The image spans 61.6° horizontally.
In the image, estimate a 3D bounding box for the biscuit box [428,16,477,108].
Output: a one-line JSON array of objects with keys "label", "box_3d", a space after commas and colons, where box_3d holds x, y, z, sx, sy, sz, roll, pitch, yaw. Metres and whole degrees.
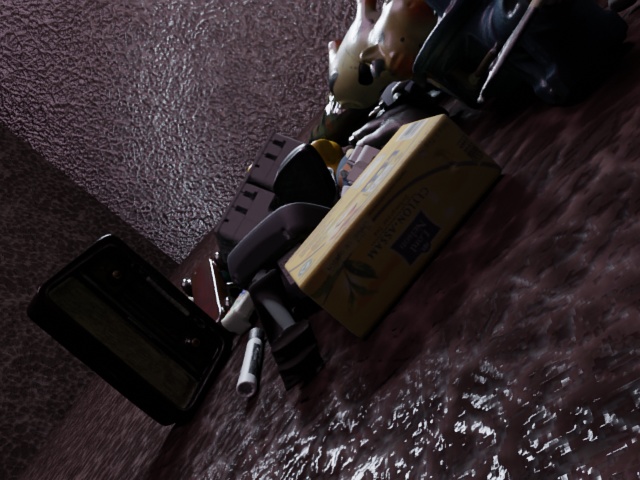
[{"label": "biscuit box", "box_3d": [0.140, -0.228, 0.650, 0.059, 0.062, 0.203, -48, 32, 14]}]

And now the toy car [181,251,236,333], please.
[{"label": "toy car", "box_3d": [-0.169, 0.091, 0.843, 0.089, 0.053, 0.202, -42, 31, 6]}]

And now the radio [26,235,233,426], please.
[{"label": "radio", "box_3d": [-0.229, 0.111, 0.676, 0.073, 0.229, 0.131, -34, 16, 44]}]

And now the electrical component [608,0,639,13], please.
[{"label": "electrical component", "box_3d": [0.265, -0.210, 0.401, 0.063, 0.021, 0.094, -55, 13, -28]}]

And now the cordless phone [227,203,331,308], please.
[{"label": "cordless phone", "box_3d": [-0.001, -0.003, 0.606, 0.146, 0.088, 0.184, -39, -3, 41]}]

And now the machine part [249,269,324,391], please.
[{"label": "machine part", "box_3d": [-0.035, 0.077, 0.485, 0.039, 0.084, 0.139, -14, 19, -13]}]

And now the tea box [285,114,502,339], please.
[{"label": "tea box", "box_3d": [0.053, -0.014, 0.439, 0.169, 0.068, 0.098, -50, 12, 0]}]

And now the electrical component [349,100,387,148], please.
[{"label": "electrical component", "box_3d": [0.089, -0.176, 0.860, 0.102, 0.045, 0.078, -49, 11, -1]}]

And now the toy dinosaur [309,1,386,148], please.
[{"label": "toy dinosaur", "box_3d": [0.067, -0.250, 1.005, 0.404, 0.131, 0.192, -48, 6, 43]}]

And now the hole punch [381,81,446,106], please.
[{"label": "hole punch", "box_3d": [0.138, -0.236, 0.777, 0.142, 0.092, 0.116, -41, 18, 21]}]

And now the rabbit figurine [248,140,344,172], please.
[{"label": "rabbit figurine", "box_3d": [-0.022, -0.131, 0.970, 0.173, 0.121, 0.162, -34, 7, -27]}]

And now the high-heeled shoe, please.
[{"label": "high-heeled shoe", "box_3d": [-0.002, -0.096, 0.736, 0.248, 0.086, 0.145, 103, -174, -65]}]

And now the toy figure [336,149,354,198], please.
[{"label": "toy figure", "box_3d": [0.047, -0.074, 0.653, 0.058, 0.064, 0.154, -40, 13, 12]}]

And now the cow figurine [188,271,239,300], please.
[{"label": "cow figurine", "box_3d": [-0.190, 0.083, 0.997, 0.098, 0.068, 0.167, -44, 15, 0]}]

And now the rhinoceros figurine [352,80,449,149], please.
[{"label": "rhinoceros figurine", "box_3d": [0.100, -0.139, 0.643, 0.112, 0.073, 0.190, -45, 13, 23]}]

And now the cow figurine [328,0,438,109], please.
[{"label": "cow figurine", "box_3d": [0.067, -0.210, 0.612, 0.195, 0.085, 0.127, 149, 125, -67]}]

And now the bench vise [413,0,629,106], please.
[{"label": "bench vise", "box_3d": [0.113, -0.199, 0.439, 0.129, 0.241, 0.223, -50, -4, 15]}]
